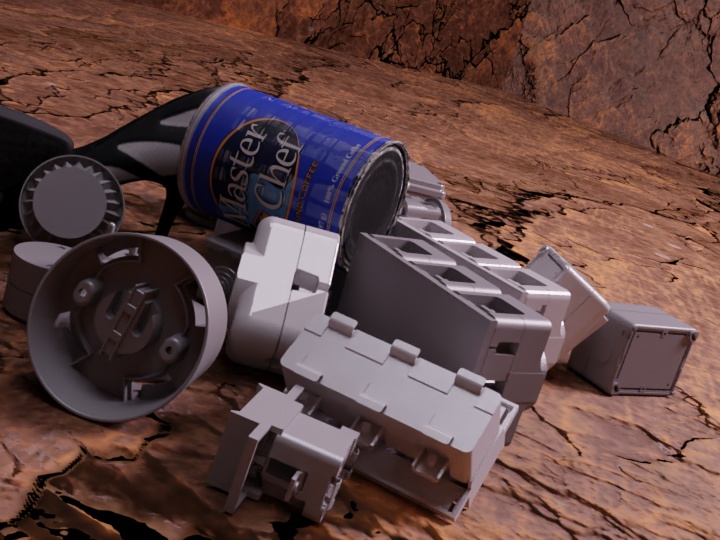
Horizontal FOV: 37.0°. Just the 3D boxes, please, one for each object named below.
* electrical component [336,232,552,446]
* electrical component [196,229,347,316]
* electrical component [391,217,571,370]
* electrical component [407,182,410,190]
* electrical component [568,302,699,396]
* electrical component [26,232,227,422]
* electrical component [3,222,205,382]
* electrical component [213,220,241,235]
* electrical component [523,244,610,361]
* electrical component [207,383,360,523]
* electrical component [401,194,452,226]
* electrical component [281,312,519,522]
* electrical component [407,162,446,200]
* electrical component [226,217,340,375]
[{"bbox_3d":[0.051,0.044,0.722,0.062,0.089,0.150,5,19,-36],"label":"electrical component"},{"bbox_3d":[-0.063,0.008,0.804,0.100,0.048,0.100,22,16,19],"label":"electrical component"},{"bbox_3d":[0.076,0.028,0.805,0.062,0.089,0.150,3,21,-41],"label":"electrical component"},{"bbox_3d":[-0.024,-0.068,0.984,0.056,0.108,0.109,35,3,-33],"label":"electrical component"},{"bbox_3d":[0.228,0.064,0.893,0.096,0.061,0.061,6,19,-35],"label":"electrical component"},{"bbox_3d":[-0.124,0.028,0.588,0.099,0.099,0.064,20,10,11],"label":"electrical component"},{"bbox_3d":[-0.153,0.008,0.661,0.138,0.073,0.052,22,16,18],"label":"electrical component"},{"bbox_3d":[-0.069,-0.060,0.897,0.079,0.121,0.063,23,14,20],"label":"electrical component"},{"bbox_3d":[0.143,0.039,0.858,0.061,0.096,0.061,42,9,-17],"label":"electrical component"},{"bbox_3d":[-0.036,0.094,0.548,0.064,0.042,0.081,23,16,7],"label":"electrical component"},{"bbox_3d":[0.057,-0.049,1.114,0.057,0.058,0.078,5,19,-29],"label":"electrical component"},{"bbox_3d":[0.017,0.076,0.604,0.121,0.063,0.078,23,57,21],"label":"electrical component"},{"bbox_3d":[0.031,-0.095,1.247,0.109,0.056,0.108,12,16,-17],"label":"electrical component"},{"bbox_3d":[-0.053,0.016,0.703,0.059,0.053,0.095,15,60,-7],"label":"electrical component"}]
